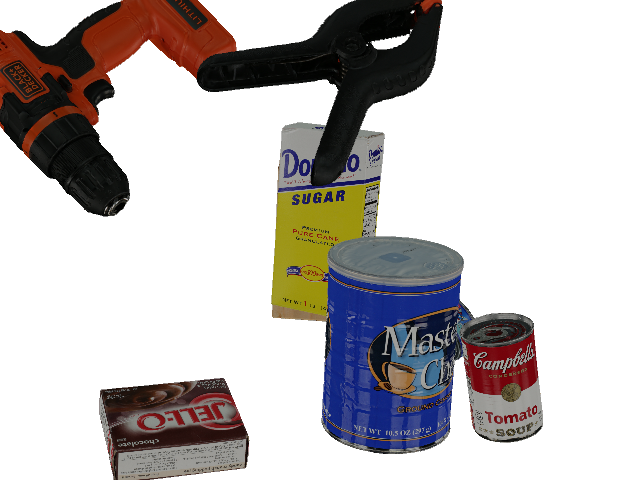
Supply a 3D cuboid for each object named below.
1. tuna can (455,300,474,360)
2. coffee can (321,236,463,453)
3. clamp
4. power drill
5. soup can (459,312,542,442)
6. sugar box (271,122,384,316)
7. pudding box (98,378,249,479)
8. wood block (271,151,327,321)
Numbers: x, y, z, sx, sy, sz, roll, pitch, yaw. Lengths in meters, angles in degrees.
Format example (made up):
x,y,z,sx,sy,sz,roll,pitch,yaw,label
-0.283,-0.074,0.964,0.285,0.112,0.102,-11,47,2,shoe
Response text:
x,y,z,sx,sy,sz,roll,pitch,yaw,label
0.147,0.100,1.266,0.033,0.086,0.086,-35,15,-23,tuna can
0.054,0.078,0.823,0.103,0.140,0.103,2,17,-1,coffee can
0.021,-0.103,0.680,0.171,0.120,0.039,-29,-23,-19,clamp
-0.158,-0.122,0.826,0.187,0.184,0.057,-35,-15,-30,power drill
0.169,0.127,0.993,0.068,0.102,0.068,-9,18,3,soup can
0.005,-0.019,1.012,0.093,0.176,0.048,9,16,25,sugar box
-0.124,0.158,0.896,0.113,0.039,0.090,-5,26,-17,pudding box
-0.014,-0.007,1.398,0.090,0.206,0.091,4,24,0,wood block
